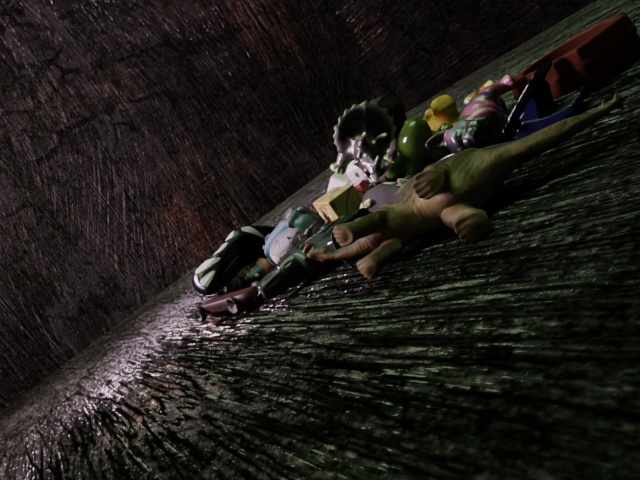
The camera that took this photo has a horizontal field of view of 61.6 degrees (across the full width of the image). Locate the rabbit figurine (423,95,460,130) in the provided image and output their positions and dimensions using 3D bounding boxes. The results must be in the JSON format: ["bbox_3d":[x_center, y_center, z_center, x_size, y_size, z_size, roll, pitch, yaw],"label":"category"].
[{"bbox_3d":[0.270,-0.260,1.343,0.173,0.122,0.162,-40,5,-6],"label":"rabbit figurine"}]

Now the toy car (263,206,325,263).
[{"bbox_3d":[-0.060,0.010,1.188,0.161,0.109,0.103,-40,23,28],"label":"toy car"}]

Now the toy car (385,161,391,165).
[{"bbox_3d":[0.156,-0.181,1.437,0.201,0.056,0.073,-45,-18,26],"label":"toy car"}]

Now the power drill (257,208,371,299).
[{"bbox_3d":[0.009,0.026,0.957,0.232,0.086,0.207,-37,1,-30],"label":"power drill"}]

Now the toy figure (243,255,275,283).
[{"bbox_3d":[-0.115,0.055,1.284,0.154,0.058,0.064,-44,5,-22],"label":"toy figure"}]

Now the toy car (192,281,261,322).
[{"bbox_3d":[-0.196,0.137,1.152,0.202,0.053,0.089,-20,11,44],"label":"toy car"}]

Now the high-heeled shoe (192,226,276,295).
[{"bbox_3d":[-0.185,0.045,1.264,0.249,0.086,0.145,-25,33,-10],"label":"high-heeled shoe"}]

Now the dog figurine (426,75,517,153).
[{"bbox_3d":[0.302,-0.219,1.063,0.219,0.108,0.191,-39,10,-9],"label":"dog figurine"}]

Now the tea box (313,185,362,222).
[{"bbox_3d":[0.050,-0.061,1.158,0.068,0.098,0.170,-37,11,-8],"label":"tea box"}]

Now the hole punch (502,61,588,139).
[{"bbox_3d":[0.387,-0.228,0.924,0.142,0.092,0.115,-47,-14,-43],"label":"hole punch"}]

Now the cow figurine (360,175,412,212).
[{"bbox_3d":[0.135,-0.073,0.911,0.098,0.068,0.167,-8,-1,-21],"label":"cow figurine"}]

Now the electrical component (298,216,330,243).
[{"bbox_3d":[-0.003,-0.002,1.111,0.102,0.045,0.078,-26,-24,-48],"label":"electrical component"}]

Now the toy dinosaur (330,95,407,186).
[{"bbox_3d":[0.135,-0.257,1.214,0.405,0.131,0.192,-56,-11,-45],"label":"toy dinosaur"}]

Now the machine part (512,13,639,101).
[{"bbox_3d":[0.490,-0.333,1.038,0.201,0.087,0.201,-36,8,-12],"label":"machine part"}]

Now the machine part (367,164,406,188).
[{"bbox_3d":[0.148,-0.133,1.316,0.179,0.056,0.179,-34,10,7],"label":"machine part"}]

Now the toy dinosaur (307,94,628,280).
[{"bbox_3d":[0.178,-0.067,0.733,0.472,0.105,0.198,-24,10,28],"label":"toy dinosaur"}]

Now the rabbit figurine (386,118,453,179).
[{"bbox_3d":[0.196,-0.190,1.112,0.159,0.121,0.170,-65,-23,5],"label":"rabbit figurine"}]

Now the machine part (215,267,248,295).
[{"bbox_3d":[-0.228,0.099,1.389,0.079,0.079,0.243,-34,9,4],"label":"machine part"}]
